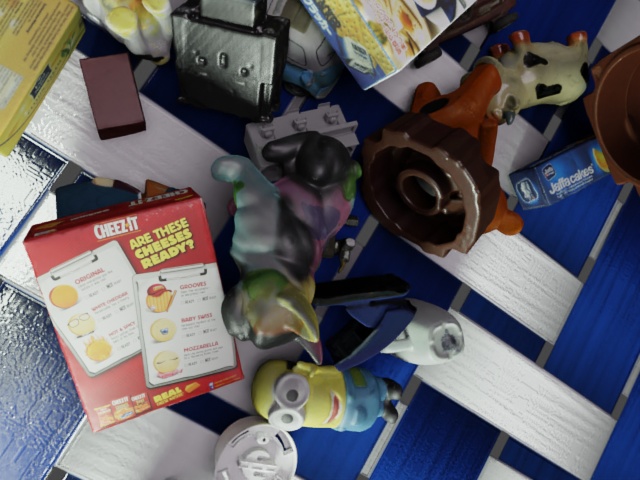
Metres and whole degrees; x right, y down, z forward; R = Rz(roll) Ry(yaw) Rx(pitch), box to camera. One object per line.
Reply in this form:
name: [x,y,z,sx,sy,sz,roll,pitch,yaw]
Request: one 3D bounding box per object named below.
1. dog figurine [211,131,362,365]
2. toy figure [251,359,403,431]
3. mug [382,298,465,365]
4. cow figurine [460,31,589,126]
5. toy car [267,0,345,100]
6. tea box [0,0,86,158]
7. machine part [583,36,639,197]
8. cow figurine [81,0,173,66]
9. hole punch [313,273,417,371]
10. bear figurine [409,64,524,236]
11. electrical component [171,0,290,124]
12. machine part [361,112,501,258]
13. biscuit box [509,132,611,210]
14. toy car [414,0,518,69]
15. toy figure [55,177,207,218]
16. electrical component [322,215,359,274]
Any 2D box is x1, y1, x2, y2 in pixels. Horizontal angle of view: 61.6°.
dog figurine: [-0.020,0.010,0.552,0.192,0.108,0.219,-19,63,-10]
toy figure: [0.006,0.187,0.642,0.180,0.089,0.082,9,74,-26]
mug: [0.119,0.116,0.664,0.109,0.107,0.080,-5,90,-20]
cow figurine: [0.278,-0.214,0.734,0.195,0.085,0.127,-8,86,-19]
toy car: [-0.030,-0.245,0.623,0.161,0.103,0.109,29,80,-18]
tea box: [-0.326,-0.182,0.543,0.098,0.068,0.169,30,80,-16]
machine part: [0.436,-0.157,0.655,0.087,0.201,0.201,-20,88,-13]
cow figurine: [-0.223,-0.265,0.574,0.068,0.098,0.167,-43,83,-8]
hole punch: [0.051,0.091,0.634,0.116,0.142,0.092,-11,91,-4]
bear figurine: [0.190,-0.101,0.690,0.195,0.120,0.132,55,46,-28]
electrical component: [-0.095,-0.200,0.572,0.115,0.134,0.058,12,43,3]
machine part: [0.126,-0.064,0.632,0.056,0.179,0.179,-41,102,-27]
biscuit box: [0.373,-0.110,0.771,0.203,0.063,0.059,-26,96,-17]
toy car: [0.186,-0.304,0.720,0.202,0.053,0.089,-27,94,-15]
toy figure: [-0.203,-0.037,0.587,0.154,0.064,0.058,-2,54,-22]
electrical component: [-0.003,-0.003,0.658,0.102,0.045,0.078,13,87,-17]
